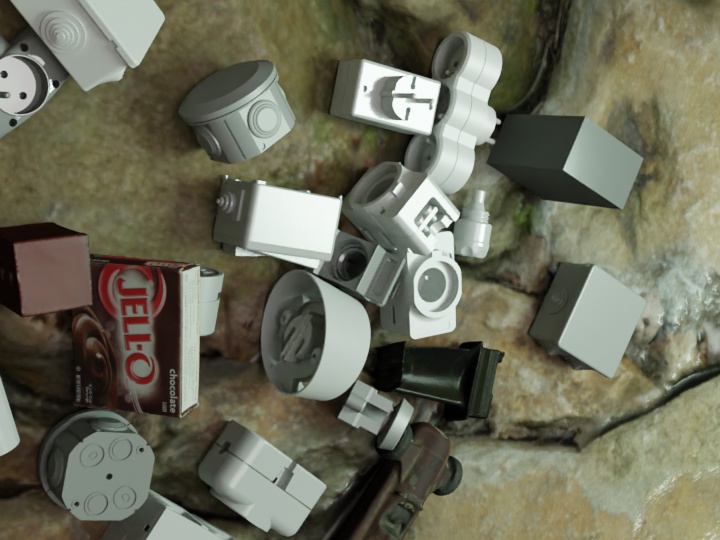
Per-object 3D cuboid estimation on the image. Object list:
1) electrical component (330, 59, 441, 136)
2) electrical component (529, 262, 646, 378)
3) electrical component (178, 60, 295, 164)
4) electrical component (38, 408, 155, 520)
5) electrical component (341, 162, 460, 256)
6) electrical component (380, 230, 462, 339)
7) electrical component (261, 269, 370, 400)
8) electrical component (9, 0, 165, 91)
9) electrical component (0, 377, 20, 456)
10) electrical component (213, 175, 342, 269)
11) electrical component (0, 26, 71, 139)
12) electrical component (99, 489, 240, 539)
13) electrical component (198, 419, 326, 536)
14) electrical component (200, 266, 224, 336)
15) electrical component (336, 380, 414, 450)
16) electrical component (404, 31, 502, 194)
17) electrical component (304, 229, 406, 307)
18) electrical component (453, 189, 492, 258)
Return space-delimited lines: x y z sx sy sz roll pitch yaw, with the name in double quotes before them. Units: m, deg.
"electrical component" 0.032 -0.143 0.896 0.083 0.076 0.047 9 93 -33
"electrical component" 0.225 0.048 1.068 0.100 0.048 0.099 30 81 -32
"electrical component" -0.093 -0.121 0.819 0.080 0.080 0.051 -40 122 -21
"electrical component" -0.198 0.149 0.813 0.080 0.051 0.080 -6 101 -32
"electrical component" 0.029 -0.053 0.902 0.050 0.089 0.055 -51 120 -15
"electrical component" 0.052 0.010 0.947 0.050 0.056 0.089 -9 103 -31
"electrical component" -0.041 0.055 0.872 0.064 0.099 0.099 23 86 -40
"electrical component" -0.188 -0.182 0.740 0.048 0.099 0.099 -26 119 20
"electrical component" -0.274 0.090 0.760 0.043 0.043 0.081 -20 108 -28
"electrical component" -0.072 -0.038 0.856 0.096 0.062 0.061 8 94 -33
"electrical component" -0.251 -0.140 0.735 0.077 0.044 0.079 -48 120 -17
"electrical component" -0.135 0.250 0.864 0.150 0.062 0.089 39 77 -31
"electrical component" -0.083 0.176 0.890 0.095 0.054 0.059 43 75 -30
"electrical component" -0.135 0.023 0.831 0.055 0.055 0.047 1 101 -33
"electrical component" 0.013 0.125 0.935 0.055 0.066 0.048 28 81 1
"electrical component" 0.095 -0.133 0.952 0.074 0.052 0.138 18 88 -33
"electrical component" 0.000 0.000 0.903 0.042 0.081 0.064 -64 151 -6
"electrical component" 0.104 -0.043 0.985 0.035 0.035 0.061 10 90 -33
